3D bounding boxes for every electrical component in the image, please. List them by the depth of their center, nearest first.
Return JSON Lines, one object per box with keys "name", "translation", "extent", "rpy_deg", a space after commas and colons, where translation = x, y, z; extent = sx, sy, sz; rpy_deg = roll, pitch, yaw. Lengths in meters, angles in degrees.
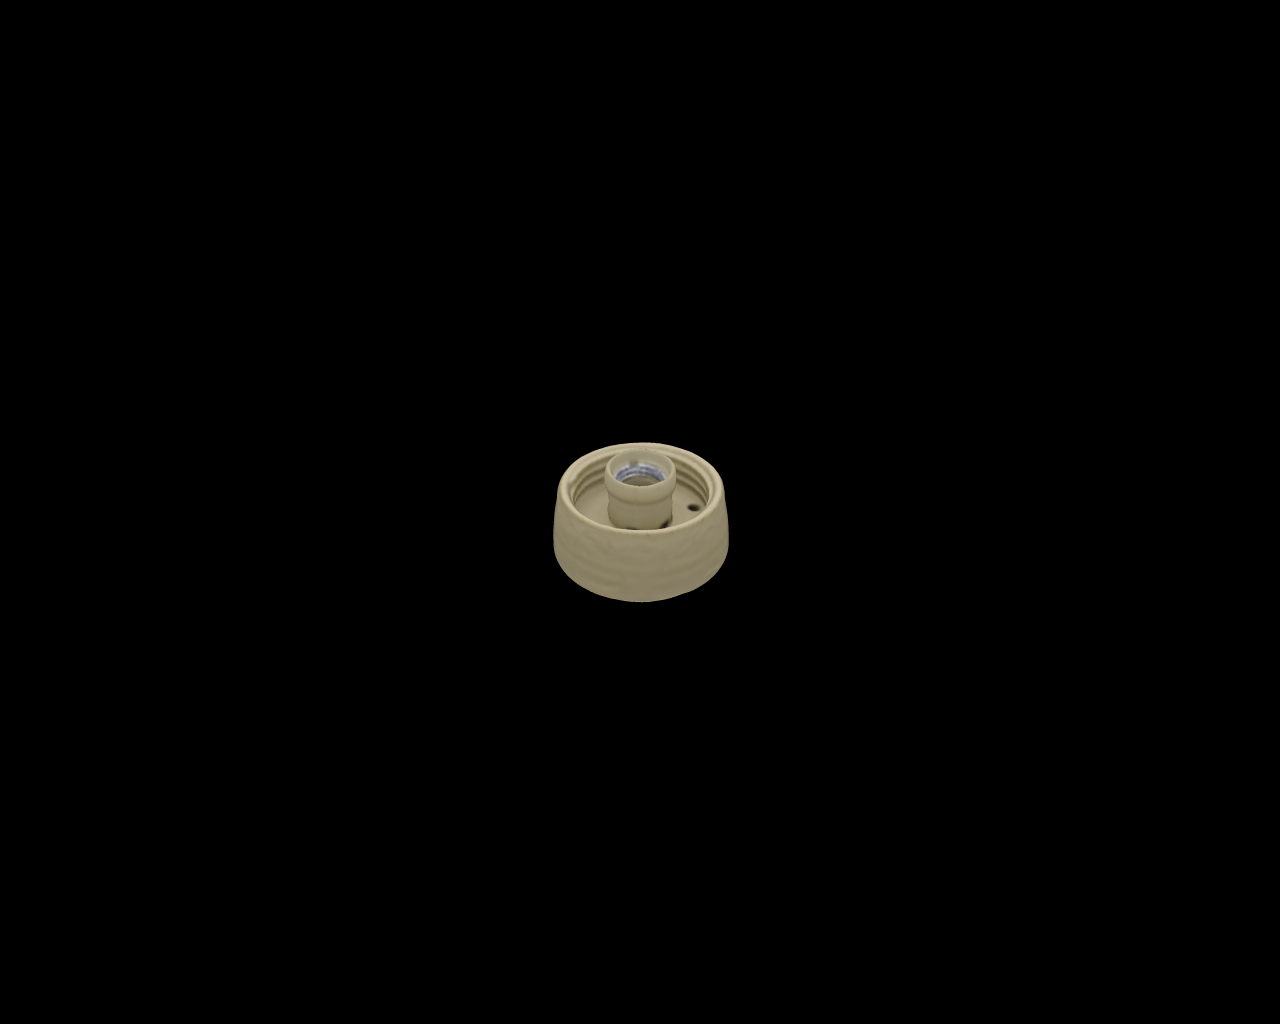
{"name": "electrical component", "translation": [0.001, -0.003, 0.650], "extent": [0.108, 0.060, 0.108], "rpy_deg": [0, 36, 0]}
